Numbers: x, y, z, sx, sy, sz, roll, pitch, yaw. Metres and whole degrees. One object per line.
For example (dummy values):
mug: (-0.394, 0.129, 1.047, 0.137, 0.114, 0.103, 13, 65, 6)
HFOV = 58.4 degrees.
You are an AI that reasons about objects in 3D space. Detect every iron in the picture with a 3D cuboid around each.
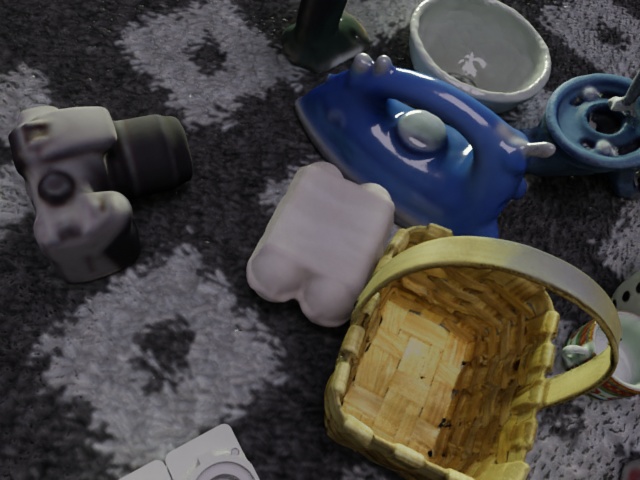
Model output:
iron: (0.092, -0.107, 0.555, 0.258, 0.141, 0.119, 33, 60, 6)

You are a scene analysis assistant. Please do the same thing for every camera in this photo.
camera: (-0.177, -0.057, 0.488, 0.137, 0.100, 0.143, -17, 67, -21)

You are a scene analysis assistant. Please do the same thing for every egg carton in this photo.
egg carton: (0.005, 0.002, 0.518, 0.107, 0.069, 0.150, 24, 60, 0)

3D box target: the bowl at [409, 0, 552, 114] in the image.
bowl: (0.173, -0.203, 0.664, 0.167, 0.074, 0.167, 6, 61, -10)

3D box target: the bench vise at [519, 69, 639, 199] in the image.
bench vise: (0.331, -0.138, 0.582, 0.208, 0.219, 0.121, -11, 65, -18)

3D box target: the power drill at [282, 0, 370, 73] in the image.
power drill: (0.030, -0.287, 0.598, 0.230, 0.208, 0.075, -35, 75, -27)

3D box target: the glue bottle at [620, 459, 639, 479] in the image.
glue bottle: (0.288, 0.194, 0.422, 0.037, 0.173, 0.078, 21, 60, -1)
